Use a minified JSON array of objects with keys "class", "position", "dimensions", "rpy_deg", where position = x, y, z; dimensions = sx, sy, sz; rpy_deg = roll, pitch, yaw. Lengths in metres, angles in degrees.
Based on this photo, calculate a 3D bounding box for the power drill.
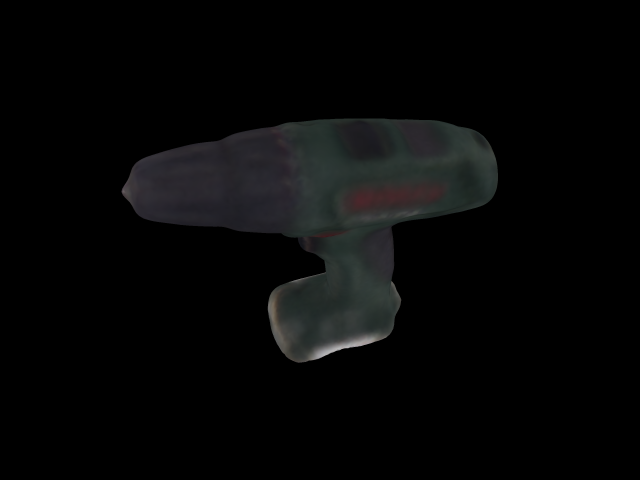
[{"class":"power drill","position":[0.004,0.001,0.400],"dimensions":[0.230,0.208,0.075],"rpy_deg":[-15,54,-11]}]
